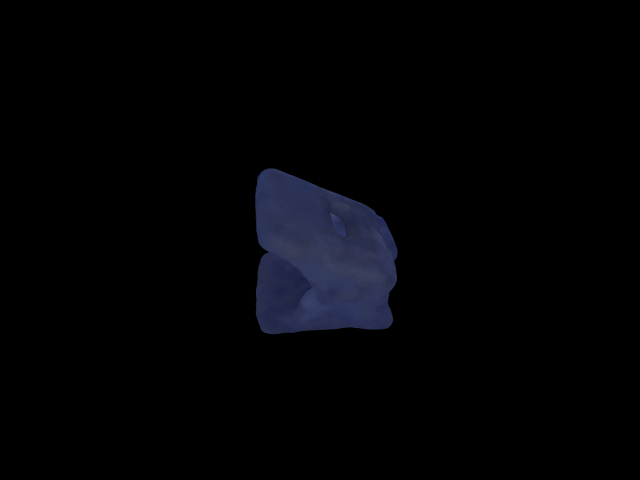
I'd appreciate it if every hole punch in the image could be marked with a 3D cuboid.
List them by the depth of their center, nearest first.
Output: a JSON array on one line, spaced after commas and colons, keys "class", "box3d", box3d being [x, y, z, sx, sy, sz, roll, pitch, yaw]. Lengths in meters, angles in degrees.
[{"class": "hole punch", "box3d": [0.004, 0.001, 0.400, 0.101, 0.091, 0.108, -3, 32, -4]}]
